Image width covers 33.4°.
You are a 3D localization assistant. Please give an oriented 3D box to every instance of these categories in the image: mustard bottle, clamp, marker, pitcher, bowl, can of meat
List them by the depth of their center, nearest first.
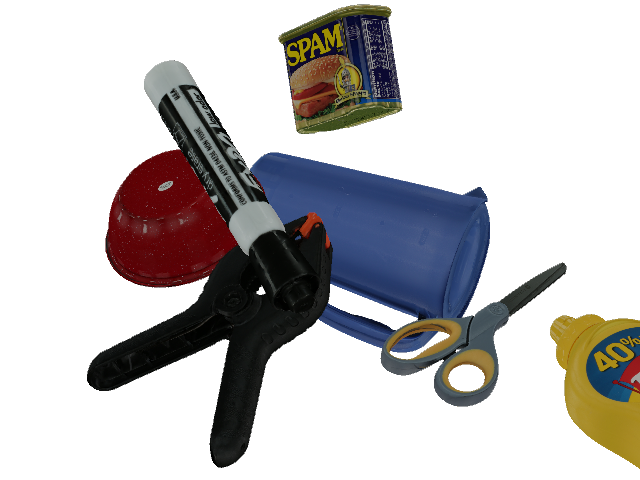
[{"bbox_3d":[-0.033,-0.021,0.386,0.020,0.121,0.020,-22,-34,-16],"label":"marker"},{"bbox_3d":[0.202,0.095,0.627,0.096,0.058,0.192,-20,31,-21],"label":"mustard bottle"},{"bbox_3d":[-0.044,0.055,0.634,0.120,0.171,0.039,36,-21,33],"label":"clamp"},{"bbox_3d":[0.017,-0.139,0.884,0.057,0.084,0.102,-6,-4,-42],"label":"can of meat"},{"bbox_3d":[-0.135,-0.034,0.993,0.162,0.162,0.055,0,-41,20],"label":"bowl"},{"bbox_3d":[0.036,0.001,1.060,0.243,0.145,0.149,17,23,21],"label":"pitcher"}]

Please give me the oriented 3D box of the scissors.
[{"bbox_3d":[0.142,0.072,0.828,0.201,0.016,0.096,-17,43,-25],"label":"scissors"}]
